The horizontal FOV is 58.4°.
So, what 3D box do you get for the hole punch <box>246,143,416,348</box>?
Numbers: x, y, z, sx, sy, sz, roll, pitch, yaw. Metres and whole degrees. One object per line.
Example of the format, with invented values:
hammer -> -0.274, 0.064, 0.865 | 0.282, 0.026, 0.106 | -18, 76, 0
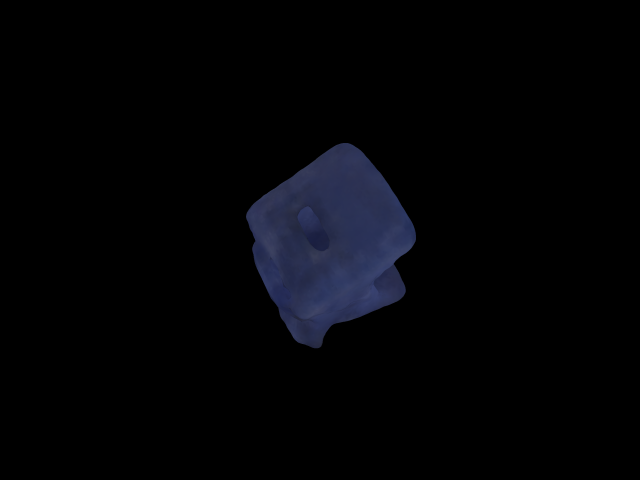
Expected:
hole punch -> 0.004, 0.001, 0.400 | 0.101, 0.091, 0.108 | -21, 55, -15
